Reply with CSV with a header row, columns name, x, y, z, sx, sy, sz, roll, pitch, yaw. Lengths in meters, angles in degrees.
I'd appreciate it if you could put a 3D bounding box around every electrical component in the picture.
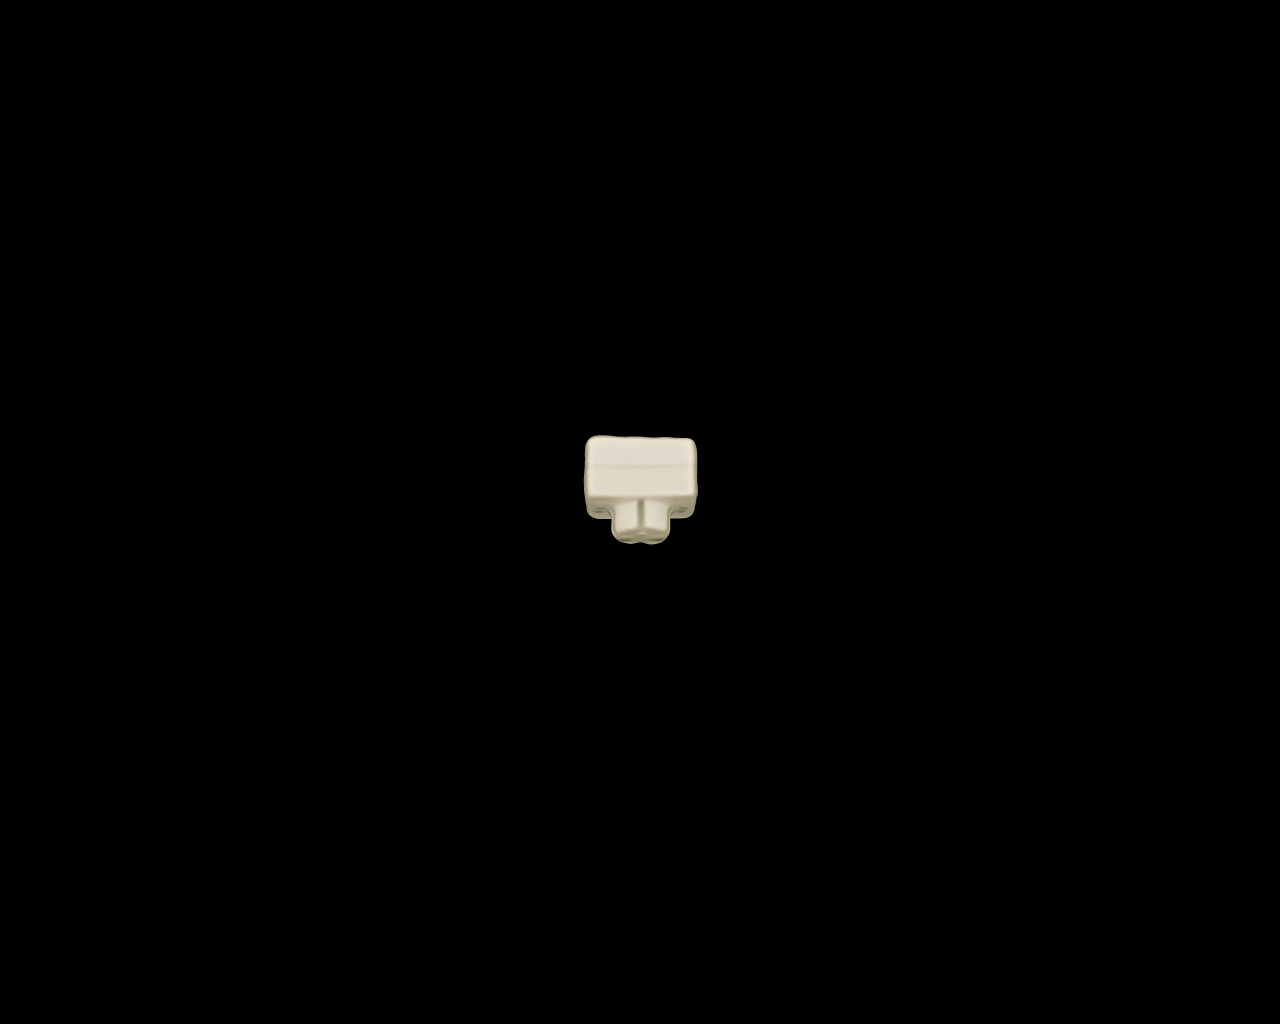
name,x,y,z,sx,sy,sz,roll,pitch,yaw
electrical component,0.001,-0.003,0.650,0.066,0.077,0.047,0,-17,0
